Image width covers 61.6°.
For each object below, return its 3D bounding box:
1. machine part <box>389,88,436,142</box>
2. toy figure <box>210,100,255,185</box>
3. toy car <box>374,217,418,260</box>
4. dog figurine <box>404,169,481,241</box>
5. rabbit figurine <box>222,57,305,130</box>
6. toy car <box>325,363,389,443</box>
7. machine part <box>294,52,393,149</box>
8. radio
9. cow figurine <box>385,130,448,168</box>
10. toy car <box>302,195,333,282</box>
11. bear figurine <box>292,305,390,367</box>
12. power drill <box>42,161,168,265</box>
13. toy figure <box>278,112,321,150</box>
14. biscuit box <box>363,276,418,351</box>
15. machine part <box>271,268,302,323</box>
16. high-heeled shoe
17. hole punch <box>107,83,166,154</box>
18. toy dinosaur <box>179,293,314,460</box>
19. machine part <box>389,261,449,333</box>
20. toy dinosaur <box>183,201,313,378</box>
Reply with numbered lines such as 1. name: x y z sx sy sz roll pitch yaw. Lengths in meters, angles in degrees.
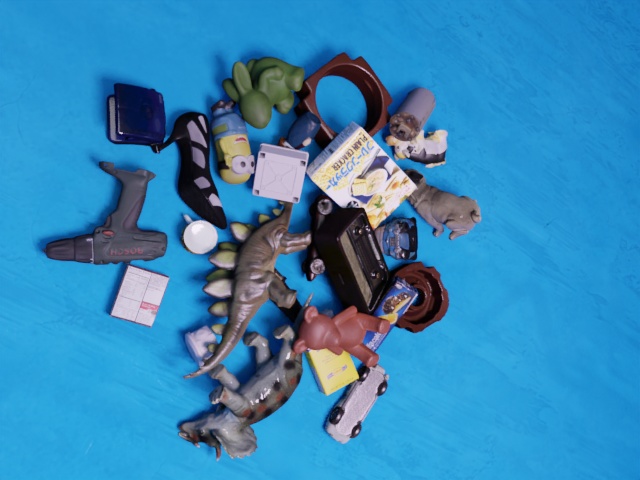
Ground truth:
1. machine part: 0.227 -0.308 1.308 0.079 0.079 0.243 47 41 -13
2. toy figure: -0.195 -0.211 1.180 0.082 0.089 0.180 -15 85 -26
3. toy car: 0.178 0.001 1.296 0.103 0.161 0.109 -1 95 23
4. dog figurine: 0.286 -0.100 1.315 0.190 0.172 0.121 40 64 -22
5. rabbit figurine: -0.127 -0.322 1.165 0.159 0.121 0.170 32 52 -17
6. toy car: 0.089 0.382 1.273 0.073 0.056 0.202 38 74 -8
7. machine part: 0.055 -0.320 1.278 0.201 0.087 0.201 -42 103 -17
8. radio: 0.079 0.044 1.219 0.131 0.073 0.229 -51 131 -37
9. cow figurine: 0.243 -0.229 1.358 0.167 0.068 0.098 -6 96 -20
10. toy car: -0.003 -0.004 1.237 0.053 0.089 0.202 8 83 -17
11. bear figurine: 0.043 0.202 1.150 0.195 0.132 0.120 13 97 -57
12. power drill: -0.422 -0.051 1.085 0.232 0.086 0.207 7 81 -22
13. toy figure: -0.060 -0.220 1.217 0.057 0.154 0.064 28 33 -29
14. biscuit box: 0.146 0.184 1.262 0.059 0.063 0.202 34 98 0
15. machine part: -0.085 0.132 1.229 0.139 0.039 0.084 47 65 -11
16. high-heeled shoe: -0.245 -0.153 1.167 0.145 0.086 0.248 -45 110 -37
17. hole punch: -0.377 -0.257 1.109 0.116 0.092 0.142 -3 85 -25
18. toy dinosaur: -0.118 0.308 1.155 0.405 0.131 0.192 -38 120 -19
19. machine part: 0.233 0.141 1.340 0.179 0.056 0.179 1 87 -20
20. toy dinosaur: -0.145 0.084 1.151 0.199 0.105 0.471 18 63 -4
